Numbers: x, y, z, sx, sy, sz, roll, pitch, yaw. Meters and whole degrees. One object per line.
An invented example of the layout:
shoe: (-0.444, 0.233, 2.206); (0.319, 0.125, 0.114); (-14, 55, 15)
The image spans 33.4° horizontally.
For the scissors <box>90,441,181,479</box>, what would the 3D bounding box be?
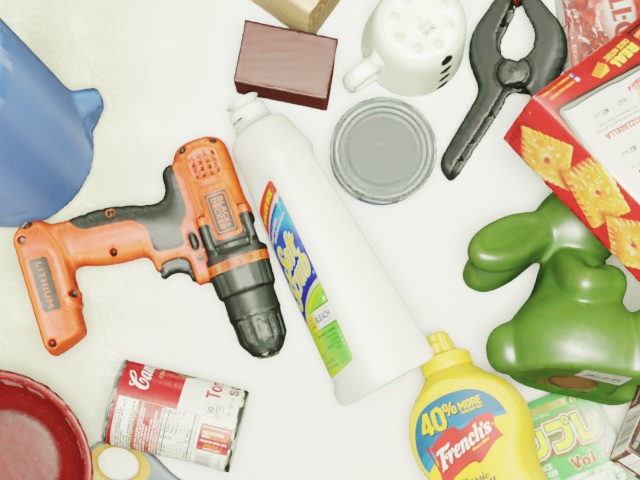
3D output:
scissors: (-0.103, 0.190, 0.860); (0.201, 0.016, 0.096); (-17, 88, -2)

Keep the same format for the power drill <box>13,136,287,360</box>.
power drill: (-0.133, 0.028, 0.844); (0.187, 0.057, 0.184); (-18, 83, -8)

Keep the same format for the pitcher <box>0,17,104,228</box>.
pitcher: (-0.258, -0.089, 0.759); (0.145, 0.243, 0.149); (19, 81, 3)

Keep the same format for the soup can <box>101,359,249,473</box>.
soup can: (-0.112, 0.139, 0.836); (0.102, 0.068, 0.068); (14, 87, 0)

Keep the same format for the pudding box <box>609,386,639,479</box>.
pudding box: (0.289, 0.147, 0.836); (0.090, 0.039, 0.113); (33, 64, 2)

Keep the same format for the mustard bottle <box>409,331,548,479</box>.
mustard bottle: (0.120, 0.159, 0.814); (0.096, 0.058, 0.192); (-30, 63, 25)

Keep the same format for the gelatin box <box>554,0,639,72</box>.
gelatin box: (0.233, -0.184, 0.875); (0.073, 0.030, 0.089); (-7, 87, -1)

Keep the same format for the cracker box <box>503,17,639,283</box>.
cracker box: (0.268, -0.053, 0.782); (0.164, 0.072, 0.214); (-36, 78, -24)

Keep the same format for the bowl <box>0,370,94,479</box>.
bowl: (-0.254, 0.181, 0.839); (0.162, 0.055, 0.162); (0, 87, -1)

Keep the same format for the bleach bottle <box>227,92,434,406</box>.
bleach bottle: (-0.006, 0.001, 0.839); (0.068, 0.103, 0.251); (-25, 80, -23)

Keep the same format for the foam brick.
foam brick: (-0.027, -0.140, 0.859); (0.078, 0.053, 0.051); (12, 87, 0)

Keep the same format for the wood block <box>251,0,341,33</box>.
wood block: (-0.066, -0.261, 0.847); (0.206, 0.090, 0.091); (35, 87, 2)

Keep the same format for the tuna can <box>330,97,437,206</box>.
tuna can: (0.050, -0.071, 0.865); (0.086, 0.034, 0.086); (0, 87, -1)

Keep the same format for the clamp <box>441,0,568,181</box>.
clamp: (0.150, -0.125, 0.864); (0.120, 0.039, 0.171); (-8, 78, 12)
